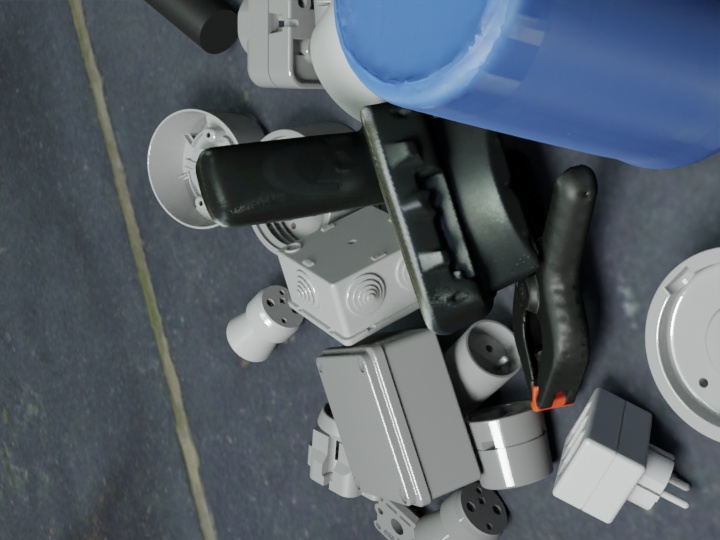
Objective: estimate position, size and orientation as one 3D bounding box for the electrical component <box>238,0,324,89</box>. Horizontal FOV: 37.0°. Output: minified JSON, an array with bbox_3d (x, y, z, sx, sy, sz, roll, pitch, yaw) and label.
[{"bbox_3d":[-0.054,-0.187,0.821,0.059,0.054,0.095,11,104,43],"label":"electrical component"}]

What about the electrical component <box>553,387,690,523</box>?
[{"bbox_3d":[0.166,0.121,0.656,0.077,0.065,0.047,27,119,6],"label":"electrical component"}]

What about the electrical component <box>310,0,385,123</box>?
[{"bbox_3d":[0.018,-0.144,0.725,0.060,0.108,0.108,-40,69,47],"label":"electrical component"}]

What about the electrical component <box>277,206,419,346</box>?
[{"bbox_3d":[0.000,0.000,0.756,0.100,0.100,0.048,30,141,54],"label":"electrical component"}]

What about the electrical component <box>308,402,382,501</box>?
[{"bbox_3d":[-0.005,0.133,0.824,0.078,0.058,0.057,20,113,41],"label":"electrical component"}]

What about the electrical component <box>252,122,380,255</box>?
[{"bbox_3d":[-0.044,-0.059,0.828,0.108,0.060,0.108,9,103,43],"label":"electrical component"}]

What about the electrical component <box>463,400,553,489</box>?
[{"bbox_3d":[0.100,0.117,0.722,0.055,0.055,0.047,-13,91,45],"label":"electrical component"}]

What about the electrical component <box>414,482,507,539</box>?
[{"bbox_3d":[0.072,0.182,0.766,0.055,0.045,0.045,-48,64,37],"label":"electrical component"}]

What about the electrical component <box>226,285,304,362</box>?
[{"bbox_3d":[-0.078,0.044,0.889,0.055,0.045,0.045,-43,67,39],"label":"electrical component"}]

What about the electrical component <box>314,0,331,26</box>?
[{"bbox_3d":[-0.011,-0.183,0.780,0.043,0.043,0.081,13,113,42],"label":"electrical component"}]

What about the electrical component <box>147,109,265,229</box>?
[{"bbox_3d":[-0.122,-0.085,0.897,0.099,0.064,0.099,9,103,43],"label":"electrical component"}]

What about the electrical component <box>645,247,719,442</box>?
[{"bbox_3d":[0.219,0.037,0.587,0.108,0.060,0.108,9,103,43],"label":"electrical component"}]

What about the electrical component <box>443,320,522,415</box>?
[{"bbox_3d":[0.074,0.072,0.744,0.043,0.043,0.081,61,145,18],"label":"electrical component"}]

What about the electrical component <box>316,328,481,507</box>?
[{"bbox_3d":[0.024,0.099,0.742,0.109,0.056,0.108,-15,93,70],"label":"electrical component"}]
